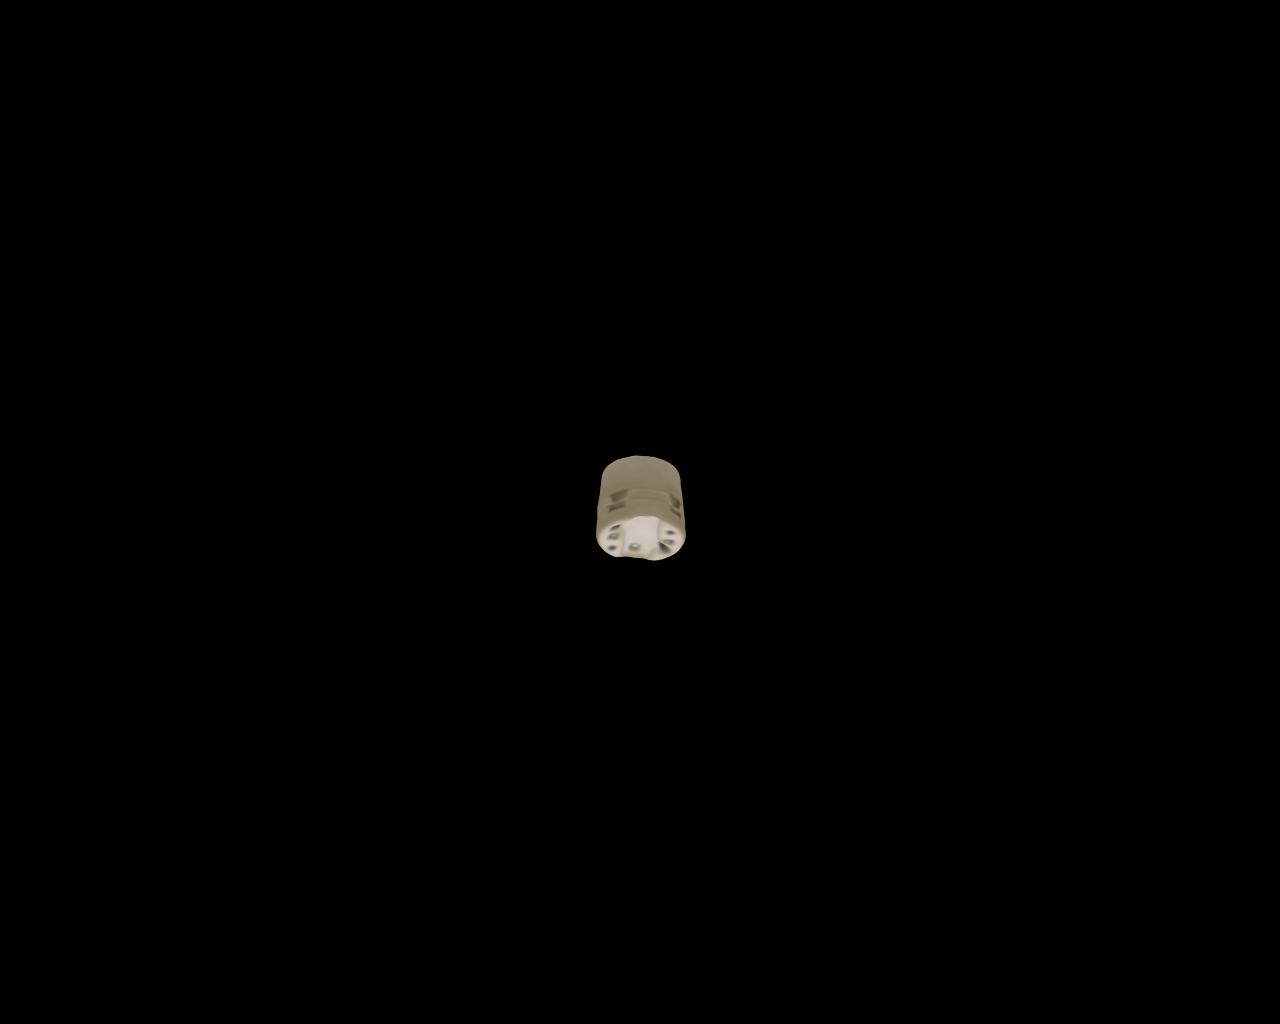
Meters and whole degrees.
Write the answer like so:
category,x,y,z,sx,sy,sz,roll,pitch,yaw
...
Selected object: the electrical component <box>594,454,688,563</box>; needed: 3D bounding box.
category,x,y,z,sx,sy,sz,roll,pitch,yaw
electrical component,0.001,-0.003,0.650,0.055,0.047,0.055,0,-31,0
